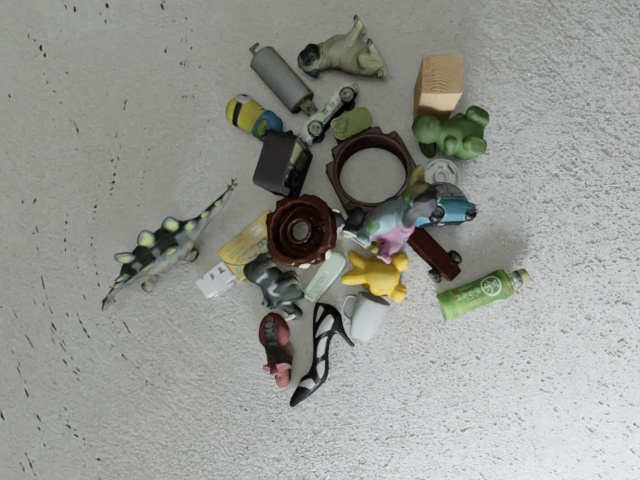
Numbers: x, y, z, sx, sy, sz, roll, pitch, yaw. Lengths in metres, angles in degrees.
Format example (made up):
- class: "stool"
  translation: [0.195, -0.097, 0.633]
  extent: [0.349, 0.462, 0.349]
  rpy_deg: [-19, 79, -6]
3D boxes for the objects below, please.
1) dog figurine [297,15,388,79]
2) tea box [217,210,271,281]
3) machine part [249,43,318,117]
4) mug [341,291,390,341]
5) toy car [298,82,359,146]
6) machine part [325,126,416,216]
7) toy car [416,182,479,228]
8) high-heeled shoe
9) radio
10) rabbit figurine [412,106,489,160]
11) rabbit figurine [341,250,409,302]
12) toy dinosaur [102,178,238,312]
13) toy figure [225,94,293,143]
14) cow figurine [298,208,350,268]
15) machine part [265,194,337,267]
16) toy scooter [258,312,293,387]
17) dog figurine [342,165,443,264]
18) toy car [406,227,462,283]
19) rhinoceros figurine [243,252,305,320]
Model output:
- class: "dog figurine"
  translation: [0.056, -0.447, 1.365]
  extent: [0.190, 0.121, 0.172]
  rpy_deg: [-32, 80, 15]
- class: "tea box"
  translation: [-0.159, 0.015, 1.345]
  extent: [0.169, 0.068, 0.098]
  rpy_deg: [-38, 83, 2]
- class: "machine part"
  translation: [-0.098, -0.408, 1.374]
  extent: [0.079, 0.079, 0.243]
  rpy_deg: [-41, 84, 0]
- class: "mug"
  translation: [0.103, 0.184, 1.304]
  extent: [0.110, 0.081, 0.107]
  rpy_deg: [19, 96, 2]
- class: "toy car"
  translation: [0.024, -0.318, 1.357]
  extent: [0.056, 0.073, 0.201]
  rpy_deg: [43, 90, 7]
- class: "machine part"
  translation: [0.129, -0.161, 1.318]
  extent: [0.201, 0.087, 0.201]
  rpy_deg: [-26, 78, 1]
- class: "toy car"
  translation: [0.287, -0.085, 1.265]
  extent: [0.162, 0.109, 0.103]
  rpy_deg: [-5, 83, -10]
- class: "high-heeled shoe"
  translation: [-0.027, 0.276, 1.311]
  extent: [0.145, 0.086, 0.248]
  rpy_deg: [43, 91, 18]
- class: "radio"
  translation: [-0.084, -0.172, 1.277]
  extent: [0.073, 0.229, 0.131]
  rpy_deg: [18, 90, 10]
- class: "rabbit figurine"
  translation: [0.296, -0.262, 1.290]
  extent: [0.170, 0.159, 0.121]
  rpy_deg: [12, 84, -13]
- class: "rabbit figurine"
  translation: [0.138, 0.073, 1.264]
  extent: [0.162, 0.173, 0.121]
  rpy_deg: [17, 91, 2]
- class: "toy dinosaur"
  translation: [-0.365, 0.013, 1.299]
  extent: [0.471, 0.198, 0.105]
  rpy_deg: [-43, 86, 2]
- class: "toy figure"
  translation: [-0.159, -0.300, 1.369]
  extent: [0.180, 0.082, 0.089]
  rpy_deg: [39, 87, 4]
- class: "cow figurine"
  translation: [-0.002, -0.002, 1.313]
  extent: [0.167, 0.098, 0.068]
  rpy_deg: [-42, 57, -2]
- class: "machine part"
  translation: [-0.043, -0.021, 1.259]
  extent: [0.180, 0.056, 0.179]
  rpy_deg: [-3, 83, 20]
- class: "toy scooter"
  translation: [-0.107, 0.264, 1.286]
  extent: [0.075, 0.135, 0.184]
  rpy_deg: [-12, 83, 5]
- class: "dog figurine"
  translation: [0.169, -0.064, 1.192]
  extent: [0.108, 0.192, 0.219]
  rpy_deg: [42, 89, -23]
- class: "toy car"
  translation: [0.259, 0.018, 1.318]
  extent: [0.089, 0.053, 0.202]
  rpy_deg: [-41, 82, -17]
- class: "rhinoceros figurine"
  translation: [-0.103, 0.117, 1.298]
  extent: [0.112, 0.073, 0.190]
  rpy_deg: [-41, 111, 2]
